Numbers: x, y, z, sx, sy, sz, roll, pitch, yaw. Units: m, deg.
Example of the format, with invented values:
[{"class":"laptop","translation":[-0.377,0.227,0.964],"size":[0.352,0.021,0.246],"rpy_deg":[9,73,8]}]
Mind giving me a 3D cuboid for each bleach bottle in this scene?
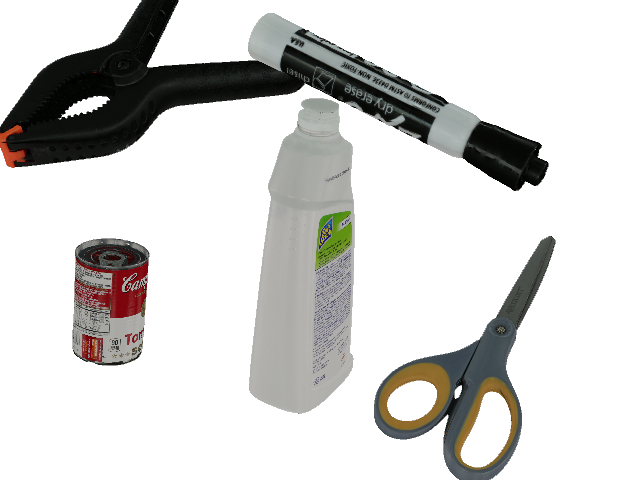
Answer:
[{"class":"bleach bottle","translation":[-0.007,0.008,0.845],"size":[0.068,0.251,0.102],"rpy_deg":[17,29,22]}]

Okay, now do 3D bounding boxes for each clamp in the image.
[{"class":"clamp","translation":[-0.124,-0.108,0.745],"size":[0.165,0.036,0.209],"rpy_deg":[35,61,29]}]

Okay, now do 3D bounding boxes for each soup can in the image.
[{"class":"soup can","translation":[-0.198,0.058,1.000],"size":[0.068,0.102,0.068],"rpy_deg":[6,21,-3]}]

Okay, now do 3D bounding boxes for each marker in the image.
[{"class":"marker","translation":[0.028,-0.051,0.392],"size":[0.121,0.020,0.020],"rpy_deg":[29,9,17]}]

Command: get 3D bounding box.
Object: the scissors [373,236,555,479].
[{"class":"scissors","translation":[0.092,0.062,0.668],"size":[0.096,0.016,0.201],"rpy_deg":[8,46,10]}]
